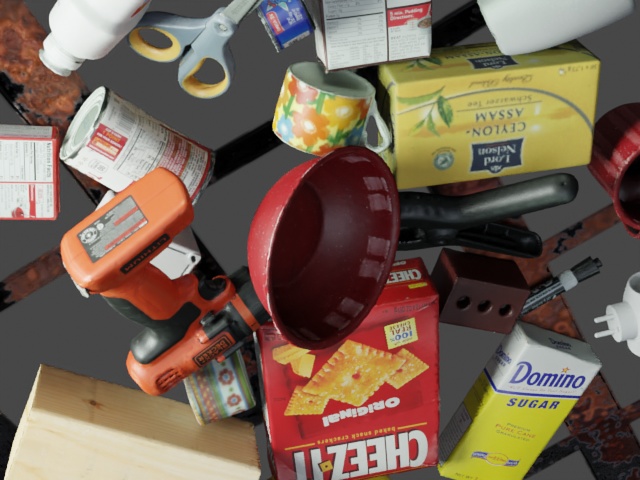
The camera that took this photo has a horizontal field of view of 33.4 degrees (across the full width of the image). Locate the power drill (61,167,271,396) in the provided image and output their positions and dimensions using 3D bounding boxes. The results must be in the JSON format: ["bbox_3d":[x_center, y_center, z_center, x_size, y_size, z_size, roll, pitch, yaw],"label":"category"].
[{"bbox_3d":[-0.100,0.027,0.836,0.184,0.057,0.187,-38,141,-5],"label":"power drill"}]

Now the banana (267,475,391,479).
[{"bbox_3d":[-0.002,0.254,1.069,0.197,0.037,0.069,1,100,-24],"label":"banana"}]

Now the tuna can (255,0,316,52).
[{"bbox_3d":[-0.036,-0.182,0.777,0.034,0.086,0.086,-28,123,3],"label":"tuna can"}]

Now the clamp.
[{"bbox_3d":[0.109,-0.012,0.921,0.210,0.036,0.164,-4,160,7],"label":"clamp"}]

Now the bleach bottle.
[{"bbox_3d":[-0.111,-0.215,0.745,0.068,0.102,0.251,40,113,-15],"label":"bleach bottle"}]

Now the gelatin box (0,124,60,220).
[{"bbox_3d":[-0.251,-0.054,0.843,0.089,0.030,0.073,0,120,-12],"label":"gelatin box"}]

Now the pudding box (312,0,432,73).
[{"bbox_3d":[0.039,-0.190,0.817,0.090,0.039,0.113,-9,121,-6],"label":"pudding box"}]

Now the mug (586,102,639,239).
[{"bbox_3d":[0.281,-0.057,0.926,0.093,0.081,0.117,-8,123,-7],"label":"mug"}]

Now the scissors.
[{"bbox_3d":[-0.086,-0.159,0.755,0.096,0.016,0.202,25,155,-5],"label":"scissors"}]

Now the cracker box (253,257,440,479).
[{"bbox_3d":[0.026,0.131,0.993,0.164,0.072,0.214,-9,124,-7],"label":"cracker box"}]

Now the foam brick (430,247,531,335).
[{"bbox_3d":[0.144,0.047,0.980,0.078,0.051,0.053,10,119,-18],"label":"foam brick"}]

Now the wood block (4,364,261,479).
[{"bbox_3d":[-0.167,0.195,0.961,0.206,0.091,0.090,19,106,-14],"label":"wood block"}]

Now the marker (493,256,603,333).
[{"bbox_3d":[0.213,0.051,1.016,0.121,0.020,0.020,-31,123,7],"label":"marker"}]

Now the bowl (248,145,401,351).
[{"bbox_3d":[-0.005,0.001,0.825,0.161,0.055,0.162,-24,123,-45],"label":"bowl"}]

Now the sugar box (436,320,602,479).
[{"bbox_3d":[0.195,0.170,1.071,0.093,0.048,0.176,18,117,-22],"label":"sugar box"}]

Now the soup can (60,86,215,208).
[{"bbox_3d":[-0.142,-0.067,0.836,0.102,0.068,0.069,31,111,-26],"label":"soup can"}]
